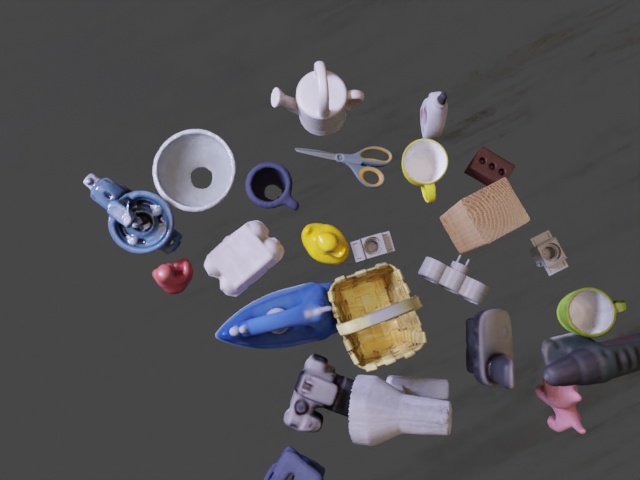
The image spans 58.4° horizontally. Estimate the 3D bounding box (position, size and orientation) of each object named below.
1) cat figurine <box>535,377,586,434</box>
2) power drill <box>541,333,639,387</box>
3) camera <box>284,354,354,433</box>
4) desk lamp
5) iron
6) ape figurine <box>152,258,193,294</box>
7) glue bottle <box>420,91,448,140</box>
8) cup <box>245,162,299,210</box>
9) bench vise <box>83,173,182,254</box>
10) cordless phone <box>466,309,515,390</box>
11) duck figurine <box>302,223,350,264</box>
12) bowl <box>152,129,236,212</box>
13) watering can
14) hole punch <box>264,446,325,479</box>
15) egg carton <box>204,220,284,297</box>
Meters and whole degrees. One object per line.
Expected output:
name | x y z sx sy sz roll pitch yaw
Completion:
cat figurine | 0.461 0.305 1.079 0.067 0.118 0.128 -24 84 -1
power drill | 0.487 0.216 1.043 0.229 0.208 0.075 -14 83 0
camera | 0.015 0.307 1.096 0.136 0.101 0.143 20 85 3
desk lamp | 0.150 0.303 1.037 0.203 0.213 0.118 2 84 2
iron | -0.087 0.157 1.093 0.258 0.141 0.119 -15 84 0
ape figurine | -0.295 0.069 1.131 0.077 0.092 0.076 7 84 2
glue bottle | 0.226 -0.253 1.116 0.037 0.173 0.078 -8 83 1
cup | -0.087 -0.094 1.144 0.117 0.095 0.092 37 86 5
bench vise | -0.376 -0.048 1.081 0.207 0.220 0.121 20 85 3
cordless phone | 0.333 0.202 1.059 0.094 0.185 0.148 -4 84 1
duck figurine | 0.010 0.004 1.136 0.104 0.086 0.077 34 86 5
bowl | -0.247 -0.135 1.161 0.167 0.075 0.167 0 84 1
watering can | -0.004 -0.275 1.112 0.173 0.194 0.101 -26 84 -2
hole punch | -0.054 0.464 1.085 0.101 0.091 0.109 30 85 4
egg carton | -0.152 0.035 1.144 0.150 0.069 0.107 -41 85 -3
